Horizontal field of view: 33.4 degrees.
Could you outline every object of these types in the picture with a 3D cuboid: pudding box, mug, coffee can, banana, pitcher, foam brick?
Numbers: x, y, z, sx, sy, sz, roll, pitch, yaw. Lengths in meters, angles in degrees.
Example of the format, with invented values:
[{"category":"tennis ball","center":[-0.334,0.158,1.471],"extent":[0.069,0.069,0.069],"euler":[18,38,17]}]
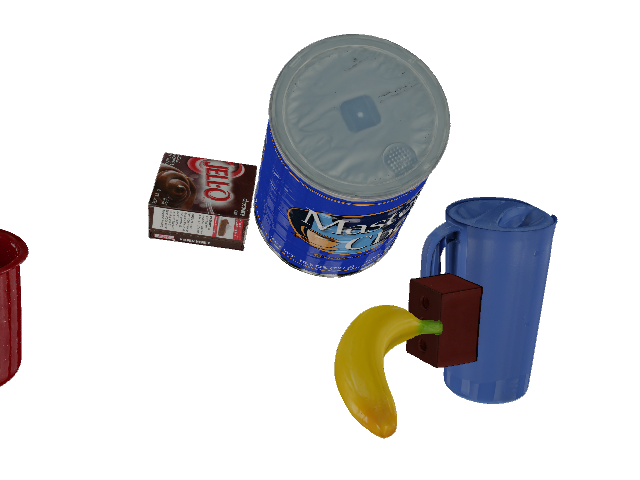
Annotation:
[{"category":"pudding box","center":[-0.107,-0.037,0.980],"extent":[0.090,0.039,0.113],"euler":[7,31,-3]},{"category":"mug","center":[-0.232,0.046,0.640],"extent":[0.093,0.081,0.117],"euler":[20,26,35]},{"category":"coffee can","center":[0.014,-0.047,0.659],"extent":[0.102,0.103,0.140],"euler":[0,-20,-7]},{"category":"banana","center":[0.045,0.091,0.830],"extent":[0.070,0.037,0.197],"euler":[8,22,15]},{"category":"pitcher","center":[0.204,0.076,1.319],"extent":[0.149,0.243,0.144],"euler":[7,20,14]},{"category":"foam brick","center":[0.119,0.077,1.029],"extent":[0.051,0.078,0.053],"euler":[-8,18,-31]}]
